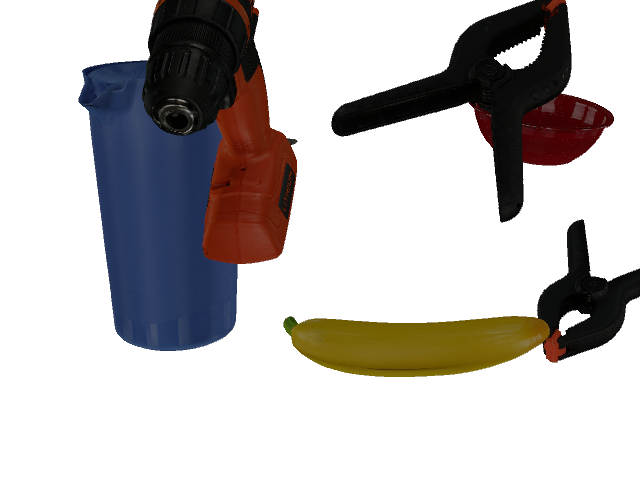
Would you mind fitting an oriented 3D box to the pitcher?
[{"bbox_3d":[-0.122,-0.036,0.928,0.149,0.243,0.145,-2,16,-5],"label":"pitcher"}]

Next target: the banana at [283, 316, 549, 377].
[{"bbox_3d":[0.062,0.070,0.760,0.198,0.037,0.069,2,29,12],"label":"banana"}]

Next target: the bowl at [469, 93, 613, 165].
[{"bbox_3d":[0.243,-0.125,1.199,0.162,0.055,0.162,5,23,-2],"label":"bowl"}]

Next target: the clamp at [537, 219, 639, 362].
[{"bbox_3d":[0.252,0.044,1.014,0.171,0.039,0.120,-36,42,-27],"label":"clamp"}]

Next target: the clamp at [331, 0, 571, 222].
[{"bbox_3d":[0.135,-0.111,0.817,0.165,0.209,0.036,38,-22,28],"label":"clamp"}]

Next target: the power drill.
[{"bbox_3d":[-0.055,-0.075,0.626,0.057,0.184,0.188,1,-44,8],"label":"power drill"}]
